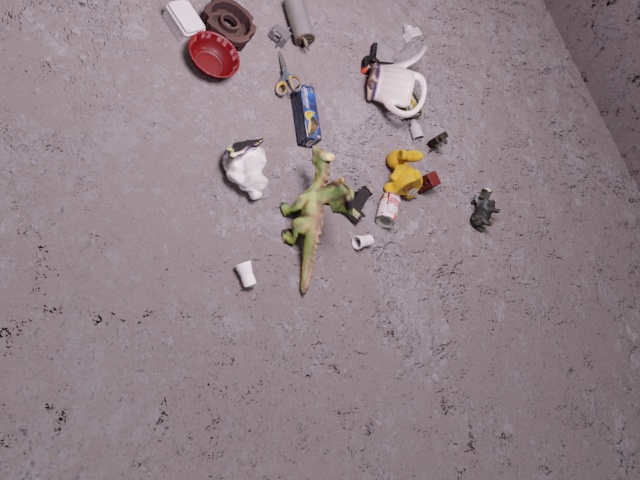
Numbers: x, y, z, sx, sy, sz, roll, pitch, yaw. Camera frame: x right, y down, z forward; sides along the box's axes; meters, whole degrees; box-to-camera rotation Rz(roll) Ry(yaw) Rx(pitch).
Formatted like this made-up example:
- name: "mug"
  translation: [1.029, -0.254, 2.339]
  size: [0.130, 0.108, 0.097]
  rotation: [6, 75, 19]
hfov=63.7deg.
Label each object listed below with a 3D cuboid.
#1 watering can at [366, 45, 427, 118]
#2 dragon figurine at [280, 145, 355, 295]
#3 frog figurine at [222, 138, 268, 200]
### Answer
- name: "watering can"
  translation: [0.289, -0.604, 1.912]
  size: [0.224, 0.102, 0.354]
  rotation: [12, 66, -2]
- name: "dragon figurine"
  translation: [0.004, -0.073, 1.448]
  size: [0.122, 0.239, 0.417]
  rotation: [9, 63, -37]
- name: "frog figurine"
  translation: [-0.204, -0.198, 1.465]
  size: [0.140, 0.123, 0.156]
  rotation: [-51, 137, -46]
